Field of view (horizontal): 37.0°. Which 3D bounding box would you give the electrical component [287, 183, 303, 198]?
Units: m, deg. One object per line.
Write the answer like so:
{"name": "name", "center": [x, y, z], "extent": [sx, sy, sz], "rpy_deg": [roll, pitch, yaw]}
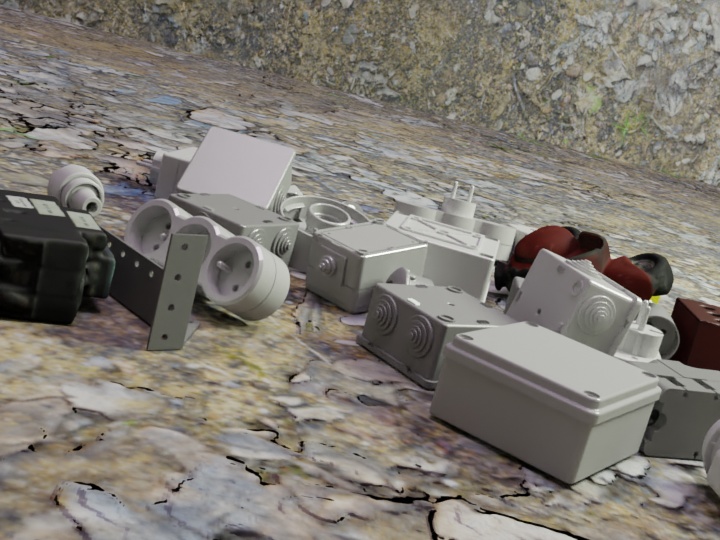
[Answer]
{"name": "electrical component", "center": [-0.104, -0.071, 1.087], "extent": [0.079, 0.043, 0.077], "rpy_deg": [7, 16, -30]}

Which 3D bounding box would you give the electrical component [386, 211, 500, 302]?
{"name": "electrical component", "center": [0.070, -0.009, 0.996], "extent": [0.109, 0.056, 0.108], "rpy_deg": [16, 14, 6]}

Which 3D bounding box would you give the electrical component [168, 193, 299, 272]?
{"name": "electrical component", "center": [-0.111, -0.031, 0.917], "extent": [0.100, 0.048, 0.100], "rpy_deg": [23, 15, 28]}

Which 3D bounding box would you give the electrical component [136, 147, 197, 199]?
{"name": "electrical component", "center": [-0.193, -0.102, 1.109], "extent": [0.076, 0.047, 0.083], "rpy_deg": [17, 14, 8]}

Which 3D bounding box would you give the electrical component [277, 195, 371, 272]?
{"name": "electrical component", "center": [-0.036, -0.025, 0.984], "extent": [0.099, 0.064, 0.099], "rpy_deg": [14, 27, -8]}

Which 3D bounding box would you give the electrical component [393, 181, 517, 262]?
{"name": "electrical component", "center": [0.107, -0.060, 1.189], "extent": [0.138, 0.073, 0.052], "rpy_deg": [13, 7, -7]}

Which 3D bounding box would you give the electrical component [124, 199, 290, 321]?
{"name": "electrical component", "center": [-0.106, -0.003, 0.802], "extent": [0.138, 0.052, 0.074], "rpy_deg": [24, -7, 34]}

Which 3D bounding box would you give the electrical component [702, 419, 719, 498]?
{"name": "electrical component", "center": [0.247, 0.121, 0.663], "extent": [0.078, 0.058, 0.057], "rpy_deg": [12, 17, -11]}

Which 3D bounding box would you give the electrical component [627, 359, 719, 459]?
{"name": "electrical component", "center": [0.223, 0.097, 0.749], "extent": [0.089, 0.050, 0.056], "rpy_deg": [8, 15, -24]}

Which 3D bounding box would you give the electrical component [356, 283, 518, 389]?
{"name": "electrical component", "center": [0.060, 0.046, 0.783], "extent": [0.100, 0.048, 0.100], "rpy_deg": [4, 18, -38]}

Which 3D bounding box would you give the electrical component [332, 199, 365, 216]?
{"name": "electrical component", "center": [-0.028, -0.051, 1.088], "extent": [0.048, 0.048, 0.062], "rpy_deg": [4, 11, -37]}

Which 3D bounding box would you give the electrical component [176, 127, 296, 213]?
{"name": "electrical component", "center": [-0.117, -0.080, 1.022], "extent": [0.100, 0.048, 0.099], "rpy_deg": [16, 53, 7]}

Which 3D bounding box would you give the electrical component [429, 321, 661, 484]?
{"name": "electrical component", "center": [0.119, 0.081, 0.689], "extent": [0.109, 0.056, 0.109], "rpy_deg": [24, 16, 33]}

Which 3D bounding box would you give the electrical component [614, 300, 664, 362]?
{"name": "electrical component", "center": [0.207, 0.061, 0.818], "extent": [0.047, 0.076, 0.065], "rpy_deg": [16, 14, 7]}

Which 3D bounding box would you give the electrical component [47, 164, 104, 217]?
{"name": "electrical component", "center": [-0.239, -0.063, 0.916], "extent": [0.043, 0.043, 0.062], "rpy_deg": [5, 18, -36]}

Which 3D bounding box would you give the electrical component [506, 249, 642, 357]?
{"name": "electrical component", "center": [0.152, 0.039, 0.805], "extent": [0.048, 0.099, 0.099], "rpy_deg": [23, 10, -22]}

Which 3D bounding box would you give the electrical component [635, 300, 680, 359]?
{"name": "electrical component", "center": [0.264, 0.053, 0.981], "extent": [0.043, 0.043, 0.081], "rpy_deg": [16, 14, 5]}

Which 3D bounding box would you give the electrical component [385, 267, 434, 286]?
{"name": "electrical component", "center": [0.049, 0.028, 0.857], "extent": [0.062, 0.048, 0.048], "rpy_deg": [18, 12, -16]}

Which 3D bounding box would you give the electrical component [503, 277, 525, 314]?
{"name": "electrical component", "center": [0.165, 0.046, 0.897], "extent": [0.083, 0.047, 0.075], "rpy_deg": [15, 14, 0]}

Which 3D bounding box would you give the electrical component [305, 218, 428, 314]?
{"name": "electrical component", "center": [0.000, 0.000, 0.893], "extent": [0.096, 0.061, 0.062], "rpy_deg": [-11, 29, -43]}
